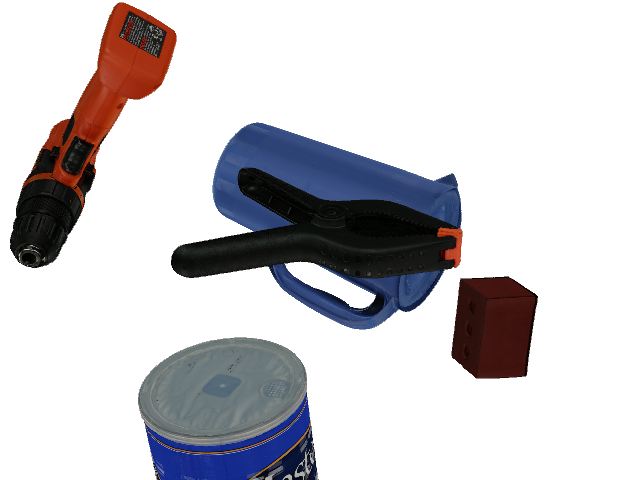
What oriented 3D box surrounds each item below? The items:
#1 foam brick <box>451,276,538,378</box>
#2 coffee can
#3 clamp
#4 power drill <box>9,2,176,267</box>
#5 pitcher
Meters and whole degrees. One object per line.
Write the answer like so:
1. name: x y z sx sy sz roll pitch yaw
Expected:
1. foam brick: 0.152 0.076 0.941 0.051 0.078 0.053 -3 18 -20
2. coffee can: -0.052 0.147 0.676 0.103 0.140 0.103 -5 27 3
3. clamp: 0.005 -0.012 0.831 0.210 0.036 0.164 4 29 7
4. power drill: -0.189 -0.087 0.865 0.057 0.188 0.184 27 33 -20
5. pitcher: 0.008 -0.024 1.085 0.243 0.145 0.149 24 27 24
